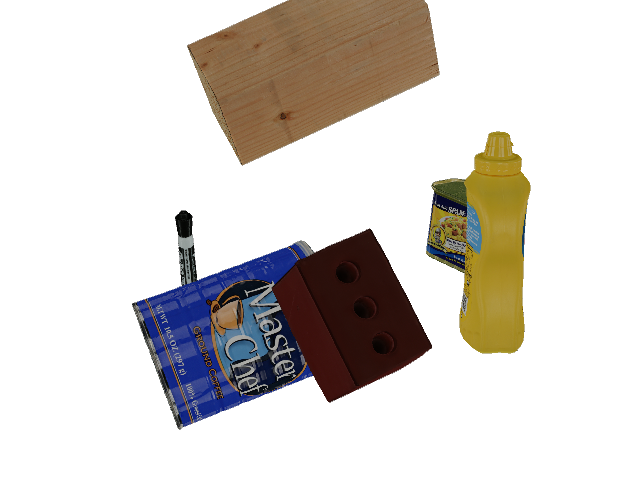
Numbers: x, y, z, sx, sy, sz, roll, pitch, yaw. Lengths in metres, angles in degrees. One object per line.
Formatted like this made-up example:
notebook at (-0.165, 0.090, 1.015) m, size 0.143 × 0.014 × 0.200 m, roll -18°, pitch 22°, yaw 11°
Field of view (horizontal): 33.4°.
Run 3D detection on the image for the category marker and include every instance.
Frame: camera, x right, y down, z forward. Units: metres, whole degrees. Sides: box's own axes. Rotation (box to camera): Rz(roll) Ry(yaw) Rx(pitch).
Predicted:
marker at (-0.149, 0.020, 1.195) m, size 0.020 × 0.121 × 0.020 m, roll -1°, pitch 32°, yaw 0°

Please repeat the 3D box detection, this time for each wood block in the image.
wood block at (-0.005, -0.167, 0.990) m, size 0.206 × 0.090 × 0.091 m, roll -25°, pitch -40°, yaw -5°

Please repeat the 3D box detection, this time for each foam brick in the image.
foam brick at (0.017, 0.044, 0.605) m, size 0.052 × 0.078 × 0.051 m, roll -24°, pitch -9°, yaw -26°

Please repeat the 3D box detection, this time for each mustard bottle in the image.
mustard bottle at (0.156, -0.002, 0.957) m, size 0.058 × 0.192 × 0.096 m, roll 0°, pitch 18°, yaw 2°

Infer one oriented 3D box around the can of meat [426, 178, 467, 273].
can of meat at (0.167, -0.013, 1.189) m, size 0.057 × 0.084 × 0.102 m, roll -13°, pitch 28°, yaw -38°

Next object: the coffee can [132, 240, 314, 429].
coffee can at (-0.061, 0.071, 0.818) m, size 0.140 × 0.103 × 0.103 m, roll -20°, pitch 4°, yaw -11°
